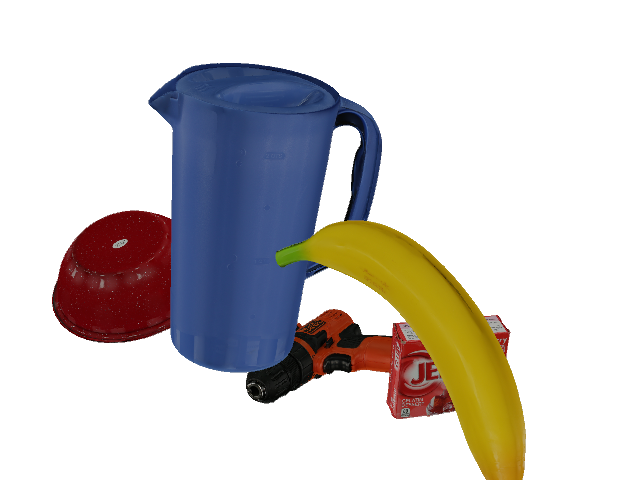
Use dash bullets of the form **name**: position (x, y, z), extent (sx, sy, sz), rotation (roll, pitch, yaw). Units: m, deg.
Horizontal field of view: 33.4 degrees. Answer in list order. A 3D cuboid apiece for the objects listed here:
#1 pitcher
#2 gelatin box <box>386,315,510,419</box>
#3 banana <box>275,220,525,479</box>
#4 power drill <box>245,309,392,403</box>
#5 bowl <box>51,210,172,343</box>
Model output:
- **pitcher**: position (-0.053, -0.017, 0.885), extent (0.149, 0.243, 0.144), rotation (23, 29, 31)
- **gelatin box**: position (0.098, 0.099, 0.833), extent (0.089, 0.073, 0.030), rotation (-4, 29, -12)
- **banana**: position (0.059, 0.050, 0.608), extent (0.198, 0.070, 0.037), rotation (46, 29, 23)
- **power drill**: position (0.038, 0.128, 1.093), extent (0.188, 0.057, 0.184), rotation (9, 23, 28)
- **bowl**: position (-0.183, 0.021, 1.010), extent (0.162, 0.055, 0.162), rotation (-7, 41, 6)
